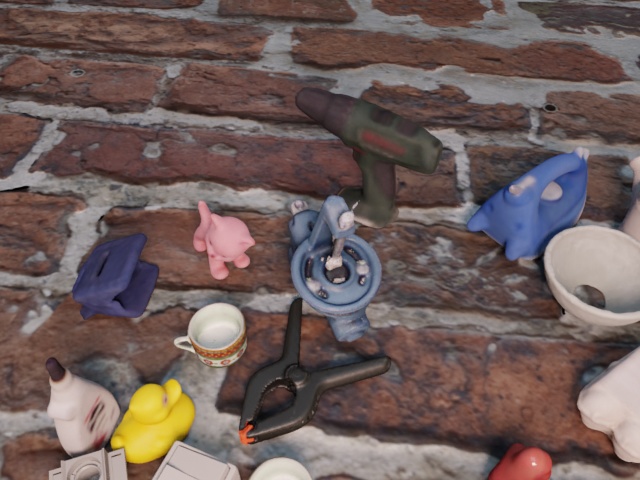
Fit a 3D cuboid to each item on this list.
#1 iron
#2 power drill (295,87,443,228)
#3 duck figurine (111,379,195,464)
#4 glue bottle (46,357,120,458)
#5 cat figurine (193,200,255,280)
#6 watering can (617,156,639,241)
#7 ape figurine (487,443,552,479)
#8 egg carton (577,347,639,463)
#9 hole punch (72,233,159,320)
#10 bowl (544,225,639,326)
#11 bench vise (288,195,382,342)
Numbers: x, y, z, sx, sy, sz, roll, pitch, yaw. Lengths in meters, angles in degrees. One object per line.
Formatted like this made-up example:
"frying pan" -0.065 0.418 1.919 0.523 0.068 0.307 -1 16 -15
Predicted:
"iron" 0.356 -0.080 0.897 0.259 0.141 0.118 -31 55 -25
"power drill" 0.068 -0.123 0.889 0.229 0.208 0.076 16 50 14
"duck figurine" -0.201 0.207 0.675 0.105 0.086 0.077 -36 57 -28
"glue bottle" -0.272 0.181 0.639 0.037 0.173 0.078 7 49 6
"cat figurine" -0.146 -0.008 0.846 0.067 0.118 0.127 -27 54 -22
"watering can" 0.509 -0.053 0.839 0.101 0.194 0.172 -26 53 -22
"ape figurine" 0.227 0.258 0.628 0.076 0.092 0.078 1 48 1
"egg carton" 0.394 0.196 0.699 0.150 0.069 0.107 -28 54 -23
"hole punch" -0.294 0.049 0.812 0.101 0.091 0.108 4 48 3
"bowl" 0.395 0.062 0.815 0.167 0.075 0.167 0 48 0
"bench vise" -0.002 0.009 0.763 0.122 0.220 0.206 -33 56 -26
